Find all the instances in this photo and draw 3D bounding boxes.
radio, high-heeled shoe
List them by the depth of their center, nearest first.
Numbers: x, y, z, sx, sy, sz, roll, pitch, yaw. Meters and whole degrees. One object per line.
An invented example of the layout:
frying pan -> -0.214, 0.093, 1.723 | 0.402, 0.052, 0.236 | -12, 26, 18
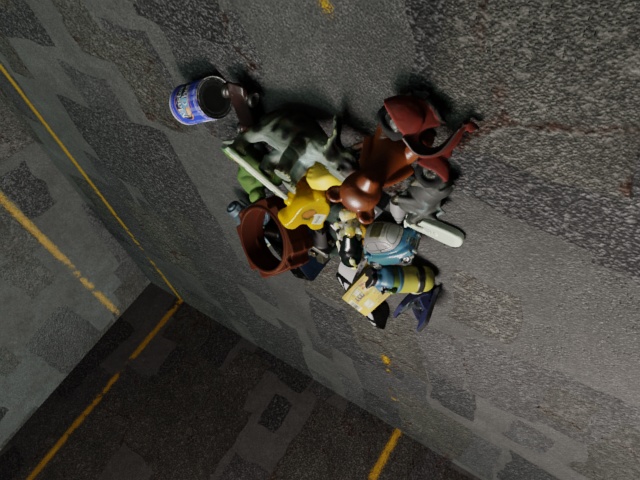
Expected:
radio -> -0.064, 0.009, 1.605 | 0.073, 0.131, 0.229 | 8, 143, 45
high-heeled shoe -> 0.134, 0.196, 1.733 | 0.145, 0.086, 0.248 | 18, 142, 34

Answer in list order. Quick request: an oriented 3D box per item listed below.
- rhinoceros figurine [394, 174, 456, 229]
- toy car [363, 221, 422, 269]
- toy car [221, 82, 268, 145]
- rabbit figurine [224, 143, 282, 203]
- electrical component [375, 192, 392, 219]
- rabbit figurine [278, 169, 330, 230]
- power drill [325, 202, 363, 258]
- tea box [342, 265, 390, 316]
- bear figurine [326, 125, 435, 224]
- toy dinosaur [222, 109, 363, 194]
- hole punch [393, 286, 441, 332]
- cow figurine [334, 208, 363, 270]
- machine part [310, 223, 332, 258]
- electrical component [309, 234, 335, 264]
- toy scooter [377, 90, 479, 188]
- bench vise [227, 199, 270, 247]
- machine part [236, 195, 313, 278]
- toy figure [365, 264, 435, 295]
rhinoceros figurine -> 0.220, -0.091, 1.126 | 0.112, 0.073, 0.190 | 26, 154, -1
toy car -> 0.161, 0.004, 1.307 | 0.102, 0.109, 0.162 | 35, 155, -32
toy car -> -0.171, -0.305, 1.284 | 0.089, 0.053, 0.202 | 26, 158, 21
rabbit figurine -> -0.169, -0.200, 1.399 | 0.159, 0.121, 0.170 | 57, 173, 9
electrical component -> 0.135, -0.080, 1.280 | 0.119, 0.048, 0.075 | 41, 156, -4
rabbit figurine -> -0.048, -0.130, 1.337 | 0.162, 0.122, 0.173 | 110, 149, -43
power drill -> 0.018, -0.045, 1.478 | 0.232, 0.086, 0.207 | 5, 133, 46
tea box -> 0.149, 0.138, 1.569 | 0.098, 0.068, 0.169 | 38, 136, -2
bear figurine -> 0.110, -0.138, 1.029 | 0.120, 0.196, 0.132 | 39, 155, 4
toy dinosaur -> -0.064, -0.223, 1.179 | 0.405, 0.192, 0.131 | 36, 172, 37
hole punch -> 0.265, 0.175, 1.473 | 0.092, 0.116, 0.142 | 24, 156, 10
cow figurine -> 0.072, -0.001, 1.337 | 0.068, 0.098, 0.167 | -7, 143, 2
machine part -> -0.003, -0.004, 1.442 | 0.084, 0.039, 0.138 | 36, 155, 23
electrical component -> 0.007, 0.020, 1.578 | 0.045, 0.102, 0.078 | 23, 143, 35
toy scooter -> 0.195, -0.194, 0.943 | 0.135, 0.075, 0.184 | -35, 90, 26
bench vise -> -0.184, -0.033, 1.708 | 0.241, 0.129, 0.223 | 19, 150, 48
machine part -> -0.128, -0.009, 1.447 | 0.201, 0.087, 0.201 | -22, 87, 44
toy figure -> 0.208, 0.102, 1.382 | 0.180, 0.082, 0.089 | 5, -178, -20
